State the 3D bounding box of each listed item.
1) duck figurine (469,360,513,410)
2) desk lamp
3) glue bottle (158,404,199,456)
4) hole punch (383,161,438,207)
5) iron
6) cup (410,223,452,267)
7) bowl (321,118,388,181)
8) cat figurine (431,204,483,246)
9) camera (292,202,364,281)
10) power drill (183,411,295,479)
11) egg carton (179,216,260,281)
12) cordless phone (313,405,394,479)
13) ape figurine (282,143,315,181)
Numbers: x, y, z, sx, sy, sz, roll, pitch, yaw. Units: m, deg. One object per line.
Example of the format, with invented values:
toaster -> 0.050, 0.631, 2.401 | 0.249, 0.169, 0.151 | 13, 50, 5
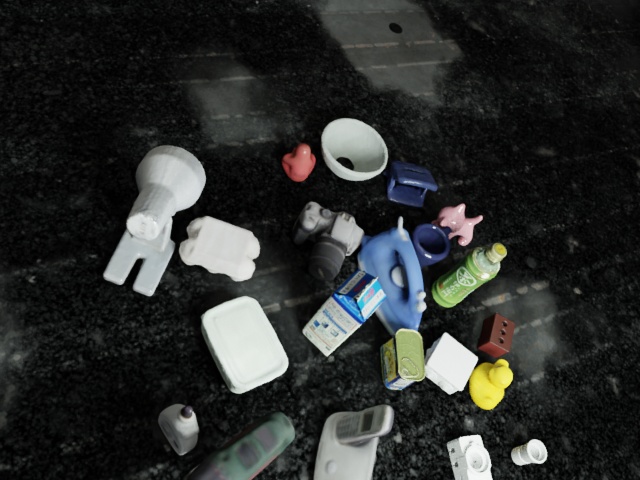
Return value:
duck figurine -> 0.359, 0.293, 1.178 | 0.077, 0.086, 0.105 | 30, 55, -3
desk lamp -> -0.296, -0.037, 1.030 | 0.118, 0.213, 0.203 | 21, 56, -9
glue bottle -> -0.217, 0.288, 0.901 | 0.037, 0.173, 0.078 | -27, 74, -31
hole punch -> 0.216, -0.146, 1.368 | 0.109, 0.091, 0.101 | 10, 59, -16
iron -> 0.172, 0.084, 1.190 | 0.119, 0.141, 0.258 | -6, 64, -24
cup -> 0.239, 0.016, 1.283 | 0.118, 0.095, 0.091 | -32, 77, -32
bowl -> 0.071, -0.201, 1.352 | 0.168, 0.074, 0.167 | 10, 59, -16
cat figurine -> 0.317, -0.042, 1.333 | 0.128, 0.117, 0.067 | 0, 62, -21
camera -> 0.011, 0.004, 1.196 | 0.143, 0.100, 0.137 | 26, 56, -6
power drill -> -0.146, 0.356, 0.869 | 0.230, 0.208, 0.075 | -33, 77, -33
egg carton -> -0.195, 0.018, 1.126 | 0.150, 0.069, 0.107 | 19, 57, -11
cordless phone -> 0.064, 0.354, 0.966 | 0.094, 0.185, 0.147 | 18, 57, -11
ape figurine -> -0.044, -0.182, 1.286 | 0.078, 0.092, 0.076 | 12, 58, -14
